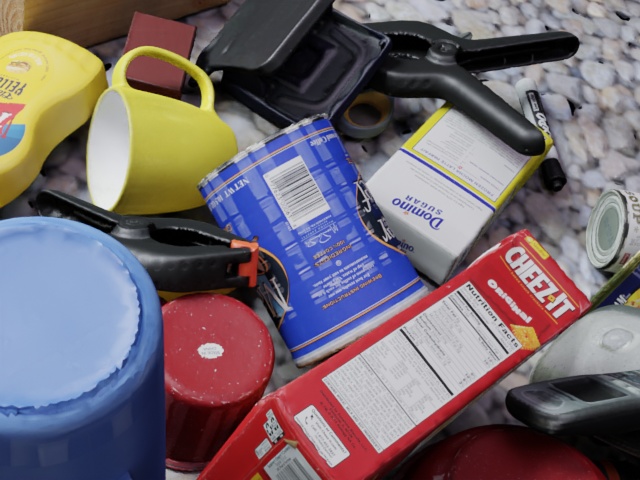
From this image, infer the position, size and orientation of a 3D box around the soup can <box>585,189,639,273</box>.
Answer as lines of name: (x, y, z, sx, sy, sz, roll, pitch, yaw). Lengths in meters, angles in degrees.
soup can: (0.277, -0.001, 0.867, 0.102, 0.069, 0.068, 9, 52, -11)

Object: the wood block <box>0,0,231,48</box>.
wood block: (-0.171, -0.228, 0.867, 0.205, 0.090, 0.091, -26, 66, -32)

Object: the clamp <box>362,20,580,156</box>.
clamp: (0.104, -0.137, 0.878, 0.210, 0.036, 0.164, 11, 43, 8)

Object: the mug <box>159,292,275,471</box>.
mug: (-0.083, 0.078, 0.675, 0.093, 0.082, 0.117, -30, 69, -34)

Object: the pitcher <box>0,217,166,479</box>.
pitcher: (-0.131, 0.104, 0.534, 0.149, 0.243, 0.145, 10, 55, -4)

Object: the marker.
marker: (0.194, -0.092, 0.936, 0.020, 0.020, 0.121, 4, 54, -17)

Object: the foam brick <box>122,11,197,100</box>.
foam brick: (-0.130, -0.130, 0.832, 0.051, 0.053, 0.078, 14, 52, -9)

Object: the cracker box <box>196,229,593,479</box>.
cracker box: (0.040, 0.096, 0.648, 0.213, 0.164, 0.072, -30, 76, -33)

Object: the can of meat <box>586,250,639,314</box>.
can of meat: (0.254, 0.053, 0.797, 0.057, 0.102, 0.084, -34, 73, -34)

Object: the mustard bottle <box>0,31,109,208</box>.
mustard bottle: (-0.235, -0.069, 0.745, 0.096, 0.058, 0.191, 18, 50, 16)

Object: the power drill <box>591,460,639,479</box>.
power drill: (0.204, 0.229, 0.677, 0.184, 0.057, 0.187, 4, 55, -10)

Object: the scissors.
scissors: (0.073, -0.136, 0.928, 0.201, 0.016, 0.096, -14, 58, -26)

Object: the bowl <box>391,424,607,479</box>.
bowl: (0.117, 0.165, 0.635, 0.162, 0.055, 0.162, 3, 43, -3)

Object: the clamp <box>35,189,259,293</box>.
clamp: (-0.125, 0.001, 0.688, 0.171, 0.039, 0.120, 7, 27, -5)

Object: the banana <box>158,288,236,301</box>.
banana: (-0.138, 0.021, 0.727, 0.197, 0.037, 0.069, 9, 53, -12)

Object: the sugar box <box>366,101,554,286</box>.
sugar box: (0.107, -0.049, 0.857, 0.093, 0.048, 0.176, 35, 53, 12)

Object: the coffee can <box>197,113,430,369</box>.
coffee can: (-0.005, 0.001, 0.719, 0.102, 0.103, 0.140, -28, 87, -33)
